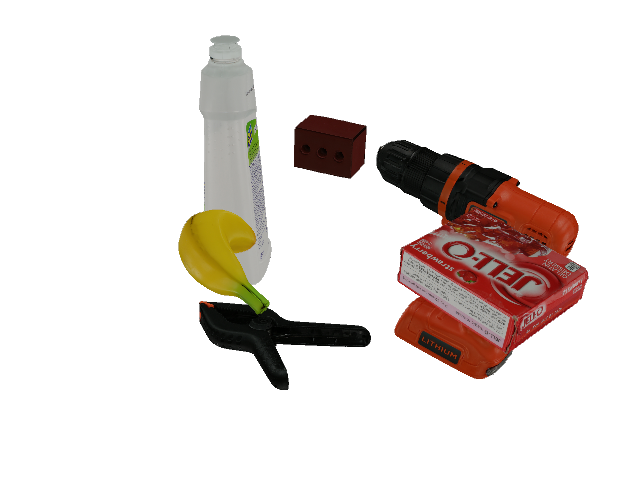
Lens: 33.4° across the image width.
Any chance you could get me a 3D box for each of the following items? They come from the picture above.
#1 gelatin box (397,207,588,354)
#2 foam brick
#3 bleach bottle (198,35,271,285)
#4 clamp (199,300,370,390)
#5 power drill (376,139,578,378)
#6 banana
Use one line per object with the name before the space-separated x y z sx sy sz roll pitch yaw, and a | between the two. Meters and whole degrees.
gelatin box | 0.103 0.021 0.644 0.073 0.030 0.089 -27 46 -37
foam brick | 0.011 -0.115 1.299 0.078 0.053 0.051 13 31 19
bleach bottle | -0.089 -0.084 1.083 0.068 0.251 0.102 1 26 3
clamp | -0.069 0.114 1.246 0.210 0.036 0.164 13 22 29
power drill | 0.118 0.017 0.931 0.185 0.188 0.057 29 42 24
banana | -0.077 0.007 0.814 0.037 0.069 0.198 -42 15 7
